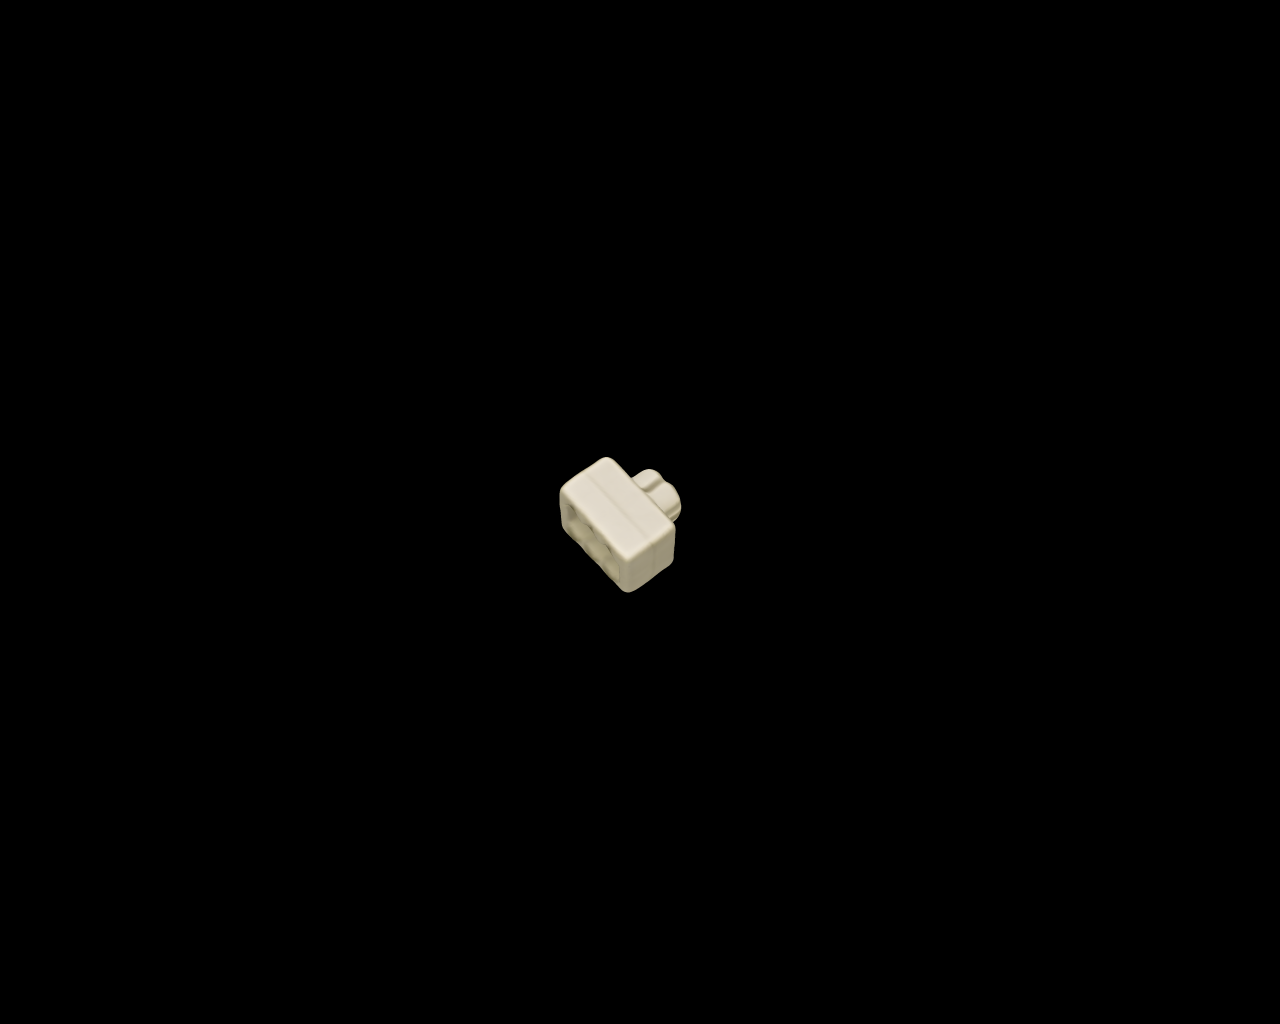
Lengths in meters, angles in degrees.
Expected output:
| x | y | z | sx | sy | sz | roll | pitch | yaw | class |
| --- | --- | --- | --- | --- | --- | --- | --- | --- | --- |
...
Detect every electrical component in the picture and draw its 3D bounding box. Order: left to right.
| x | y | z | sx | sy | sz | roll | pitch | yaw | class |
| --- | --- | --- | --- | --- | --- | --- | --- | --- | --- |
| 0.001 | -0.003 | 0.650 | 0.077 | 0.066 | 0.047 | -36 | -24 | -18 | electrical component |
